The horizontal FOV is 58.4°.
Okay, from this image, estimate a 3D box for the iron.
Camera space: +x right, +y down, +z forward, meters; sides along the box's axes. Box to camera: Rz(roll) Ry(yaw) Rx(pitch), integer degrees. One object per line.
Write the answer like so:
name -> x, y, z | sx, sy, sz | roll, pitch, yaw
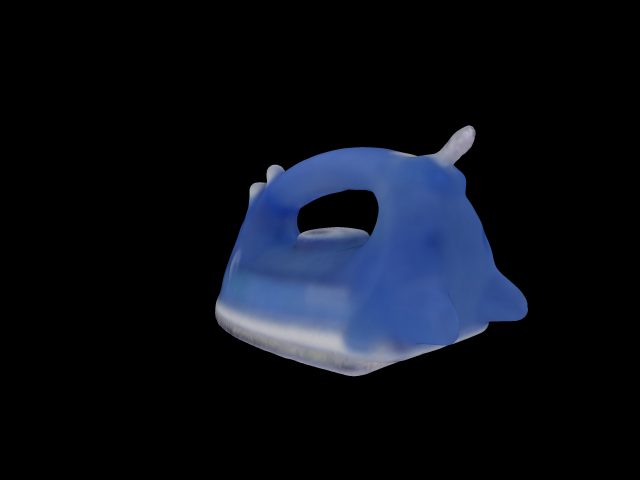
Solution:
iron -> 0.004, 0.001, 0.400 | 0.257, 0.141, 0.119 | 4, 6, 44
